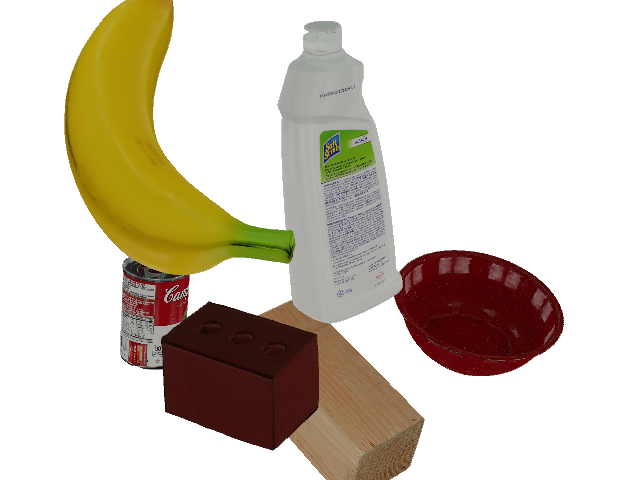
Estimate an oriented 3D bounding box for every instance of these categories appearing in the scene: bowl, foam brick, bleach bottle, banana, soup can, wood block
[{"bbox_3d":[0.144,0.078,1.012,0.162,0.055,0.162,6,35,-5],"label":"bowl"},{"bbox_3d":[-0.046,0.077,0.619,0.078,0.051,0.052,14,28,24],"label":"foam brick"},{"bbox_3d":[0.015,-0.060,0.896,0.102,0.251,0.068,-24,33,-34],"label":"bleach bottle"},{"bbox_3d":[-0.074,-0.046,0.451,0.069,0.037,0.198,-8,45,-20],"label":"banana"},{"bbox_3d":[-0.170,0.072,1.087,0.068,0.102,0.068,5,21,-2],"label":"soup can"},{"bbox_3d":[0.005,0.167,1.147,0.090,0.090,0.206,-24,52,-32],"label":"wood block"}]
